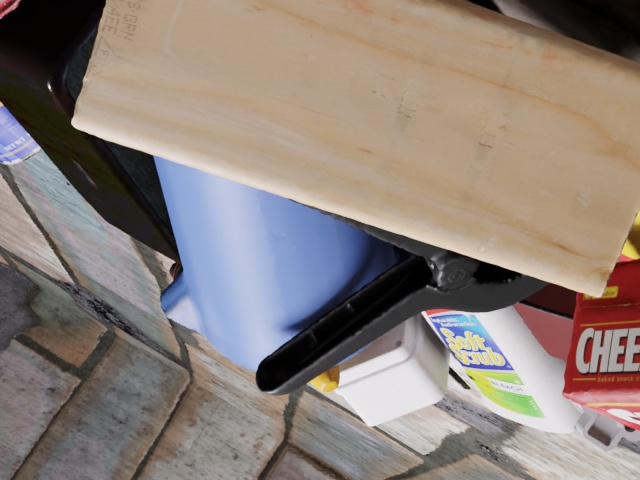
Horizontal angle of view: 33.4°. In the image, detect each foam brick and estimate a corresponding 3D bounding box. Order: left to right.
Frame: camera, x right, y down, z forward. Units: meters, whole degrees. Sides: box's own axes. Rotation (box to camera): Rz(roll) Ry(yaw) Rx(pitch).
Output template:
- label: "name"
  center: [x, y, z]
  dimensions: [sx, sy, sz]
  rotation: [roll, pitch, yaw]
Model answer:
- label: "foam brick"
  center: [0.164, 0.042, 0.672]
  dimensions: [0.051, 0.053, 0.078]
  rotation: [17, 160, 41]

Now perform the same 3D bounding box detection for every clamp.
- label: "clamp"
  center: [0.059, 0.015, 0.566]
  dimensions: [0.165, 0.209, 0.036]
  rotation: [103, 153, -42]

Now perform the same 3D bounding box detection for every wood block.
- label: "wood block"
  center: [0.020, -0.059, 0.420]
  dimensions: [0.206, 0.090, 0.091]
  rotation: [18, -166, -8]

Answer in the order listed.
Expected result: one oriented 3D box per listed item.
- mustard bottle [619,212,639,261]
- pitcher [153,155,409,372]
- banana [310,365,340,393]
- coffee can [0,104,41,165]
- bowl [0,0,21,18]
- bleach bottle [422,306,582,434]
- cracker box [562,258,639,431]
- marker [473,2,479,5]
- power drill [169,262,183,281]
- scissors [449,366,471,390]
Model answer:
- label: "mustard bottle"
  center: [0.176, 0.000, 0.508]
  dimensions: [0.096, 0.058, 0.191]
  rotation: [22, 163, 12]
- label: "pitcher"
  center: [-0.018, -0.045, 0.586]
  dimensions: [0.145, 0.149, 0.243]
  rotation: [23, 149, 23]
- label: "banana"
  center: [-0.011, 0.056, 0.831]
  dimensions: [0.069, 0.037, 0.198]
  rotation: [42, -170, -10]
- label: "coffee can"
  center: [-0.273, -0.141, 0.847]
  dimensions: [0.103, 0.102, 0.140]
  rotation: [14, 157, 47]
- label: "bowl"
  center: [-0.183, -0.176, 0.472]
  dimensions: [0.162, 0.162, 0.055]
  rotation: [21, -157, 34]
- label: "bleach bottle"
  center: [0.113, 0.049, 0.779]
  dimensions: [0.103, 0.068, 0.250]
  rotation: [15, 155, 49]
- label: "cracker box"
  center: [0.238, 0.070, 0.457]
  dimensions: [0.213, 0.072, 0.164]
  rotation: [25, 159, -29]
- label: "marker"
  center: [0.101, -0.070, 0.510]
  dimensions: [0.121, 0.020, 0.020]
  rotation: [41, 162, -29]
- label: "power drill"
  center: [-0.120, -0.028, 0.805]
  dimensions: [0.187, 0.057, 0.184]
  rotation: [60, 178, -7]
- label: "scissors"
  center: [0.080, 0.082, 0.926]
  dimensions: [0.096, 0.016, 0.202]
  rotation: [41, -179, -1]
